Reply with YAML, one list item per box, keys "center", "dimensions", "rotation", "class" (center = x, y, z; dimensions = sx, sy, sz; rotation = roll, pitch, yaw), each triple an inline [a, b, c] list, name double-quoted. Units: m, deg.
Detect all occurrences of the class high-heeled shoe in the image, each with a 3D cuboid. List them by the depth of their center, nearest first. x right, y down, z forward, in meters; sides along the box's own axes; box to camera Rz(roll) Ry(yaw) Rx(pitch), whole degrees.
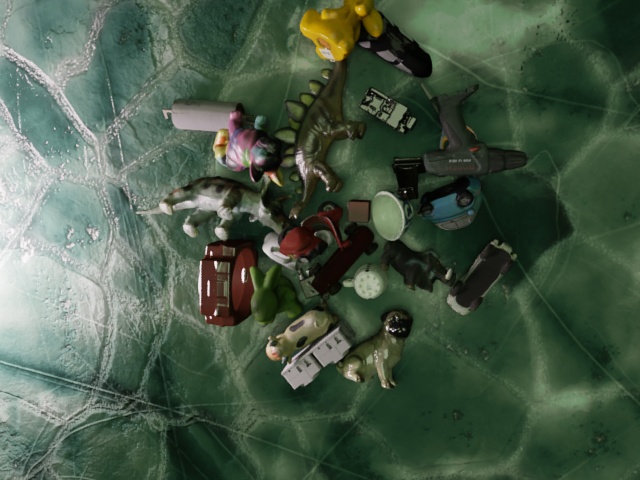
- center: [0.161, -0.465, 1.279]
  dimensions: [0.249, 0.145, 0.086]
  rotation: [44, 105, 32]
  class: "high-heeled shoe"

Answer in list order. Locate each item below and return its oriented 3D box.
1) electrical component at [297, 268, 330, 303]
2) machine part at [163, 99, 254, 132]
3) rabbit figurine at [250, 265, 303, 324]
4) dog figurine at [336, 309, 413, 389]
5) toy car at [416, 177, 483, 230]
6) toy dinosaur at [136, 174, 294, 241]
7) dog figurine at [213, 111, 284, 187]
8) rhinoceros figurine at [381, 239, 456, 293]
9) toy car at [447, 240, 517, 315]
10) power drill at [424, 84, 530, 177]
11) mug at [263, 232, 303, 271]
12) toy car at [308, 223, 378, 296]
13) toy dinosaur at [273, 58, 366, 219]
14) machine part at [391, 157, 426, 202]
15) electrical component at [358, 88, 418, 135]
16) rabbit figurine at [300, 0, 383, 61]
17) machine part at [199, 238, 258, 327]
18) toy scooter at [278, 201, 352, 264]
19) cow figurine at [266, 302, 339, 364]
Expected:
- center: [-0.013, 0.112, 1.372]
  dimensions: [0.078, 0.045, 0.102]
  rotation: [-16, 94, 10]
  class: "electrical component"
- center: [-0.281, -0.313, 1.355]
  dimensions: [0.243, 0.079, 0.079]
  rotation: [7, 98, 10]
  class: "machine part"
- center: [-0.117, 0.140, 1.330]
  dimensions: [0.121, 0.170, 0.159]
  rotation: [-5, 96, 10]
  class: "rabbit figurine"
- center: [0.137, 0.260, 1.347]
  dimensions: [0.172, 0.121, 0.190]
  rotation: [9, 84, 6]
  class: "dog figurine"
- center: [0.315, -0.074, 1.265]
  dimensions: [0.162, 0.109, 0.102]
  rotation: [-23, 110, 20]
  class: "toy car"
- center: [-0.259, -0.102, 1.352]
  dimensions: [0.405, 0.192, 0.131]
  rotation: [13, 132, 22]
  class: "toy dinosaur"
- center: [-0.162, -0.192, 1.266]
  dimensions: [0.191, 0.108, 0.219]
  rotation: [-50, 48, 33]
  class: "dog figurine"
- center: [0.238, 0.065, 1.313]
  dimensions: [0.190, 0.073, 0.112]
  rotation: [30, 90, 8]
  class: "rhinoceros figurine"
- center: [0.388, 0.090, 1.294]
  dimensions: [0.073, 0.056, 0.201]
  rotation: [39, 100, 10]
  class: "toy car"
- center: [0.347, -0.247, 1.236]
  dimensions: [0.232, 0.086, 0.207]
  rotation: [-11, 106, 15]
  class: "power drill"
- center: [-0.094, 0.027, 1.351]
  dimensions: [0.107, 0.109, 0.080]
  rotation: [22, 121, 17]
  class: "mug"
- center: [0.056, 0.048, 1.330]
  dimensions: [0.089, 0.053, 0.202]
  rotation: [42, 85, -13]
  class: "toy car"
- center: [0.003, -0.276, 1.297]
  dimensions: [0.199, 0.105, 0.471]
  rotation: [21, 89, 11]
  class: "toy dinosaur"
- center: [0.209, -0.150, 1.268]
  dimensions: [0.084, 0.139, 0.039]
  rotation: [6, 139, 6]
  class: "machine part"
- center: [0.163, -0.299, 1.257]
  dimensions: [0.134, 0.115, 0.058]
  rotation: [31, 106, 5]
  class: "electrical component"
- center: [0.062, -0.497, 1.194]
  dimensions: [0.173, 0.163, 0.121]
  rotation: [-55, 129, -11]
  class: "rabbit figurine"
- center: [-0.224, 0.101, 1.330]
  dimensions: [0.087, 0.201, 0.200]
  rotation: [3, 97, 14]
  class: "machine part"
- center: [-0.003, -0.004, 1.267]
  dimensions: [0.184, 0.075, 0.135]
  rotation: [-37, 58, -10]
  class: "toy scooter"
- center: [-0.052, 0.241, 1.353]
  dimensions: [0.195, 0.127, 0.085]
  rotation: [-36, 87, 10]
  class: "cow figurine"
